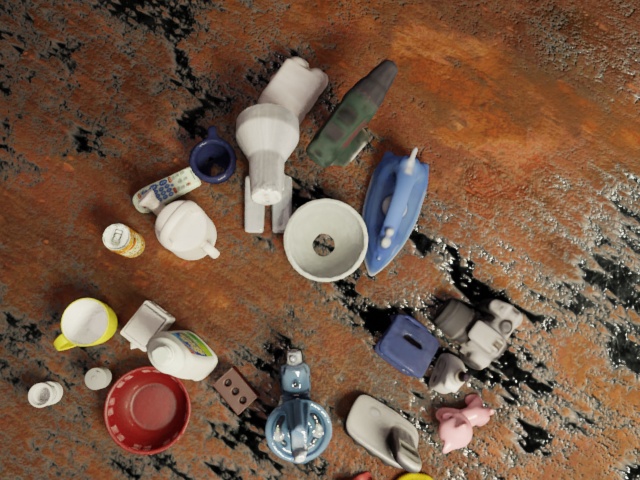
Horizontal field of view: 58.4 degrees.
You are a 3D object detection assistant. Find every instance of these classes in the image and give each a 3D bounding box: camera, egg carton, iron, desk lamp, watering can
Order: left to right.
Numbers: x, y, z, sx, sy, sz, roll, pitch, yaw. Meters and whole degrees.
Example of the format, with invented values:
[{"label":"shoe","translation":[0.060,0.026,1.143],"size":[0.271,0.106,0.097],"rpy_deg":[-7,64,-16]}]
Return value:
[{"label":"watering can","translation":[-0.265,-0.026,1.082],"size":[0.173,0.194,0.101],"rpy_deg":[17,80,0]},{"label":"desk lamp","translation":[-0.098,-0.129,1.097],"size":[0.118,0.213,0.203],"rpy_deg":[-1,81,-3]},{"label":"egg carton","translation":[-0.058,-0.309,1.201],"size":[0.107,0.069,0.150],"rpy_deg":[32,81,3]},{"label":"iron","translation":[0.146,-0.057,1.134],"size":[0.118,0.141,0.258],"rpy_deg":[17,80,0]},{"label":"camera","translation":[0.305,0.164,1.127],"size":[0.137,0.101,0.143],"rpy_deg":[38,81,4]}]

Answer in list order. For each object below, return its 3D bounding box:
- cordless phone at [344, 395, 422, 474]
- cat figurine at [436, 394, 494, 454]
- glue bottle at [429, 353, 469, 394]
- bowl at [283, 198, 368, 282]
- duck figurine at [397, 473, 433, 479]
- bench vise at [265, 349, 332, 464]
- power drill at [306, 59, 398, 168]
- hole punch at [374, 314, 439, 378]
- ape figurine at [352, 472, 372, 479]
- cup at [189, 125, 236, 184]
[{"label":"cordless phone","translation":[0.118,0.359,1.043],"size":[0.147,0.185,0.094],"rpy_deg":[30,81,3]},{"label":"cat figurine","translation":[0.272,0.349,1.087],"size":[0.128,0.117,0.067],"rpy_deg":[-25,83,-6]},{"label":"glue bottle","translation":[0.249,0.254,1.073],"size":[0.037,0.173,0.078],"rpy_deg":[26,80,2]},{"label":"bowl","translation":[0.011,0.004,1.151],"size":[0.167,0.074,0.167],"rpy_deg":[0,81,-3]},{"label":"duck figurine","translation":[0.176,0.487,1.076],"size":[0.104,0.086,0.077],"rpy_deg":[-18,82,-6]},{"label":"bench vise","translation":[-0.052,0.309,1.025],"size":[0.121,0.219,0.207],"rpy_deg":[-22,82,-6]},{"label":"power drill","translation":[0.060,-0.228,1.124],"size":[0.075,0.208,0.230],"rpy_deg":[38,81,4]},{"label":"hole punch","translation":[0.171,0.204,1.119],"size":[0.108,0.091,0.101],"rpy_deg":[35,81,3]},{"label":"ape figurine","translation":[0.073,0.477,1.069],"size":[0.078,0.092,0.076],"rpy_deg":[19,80,1]},{"label":"cup","translation":[-0.211,-0.163,1.157],"size":[0.091,0.095,0.118],"rpy_deg":[-4,81,-3]}]
